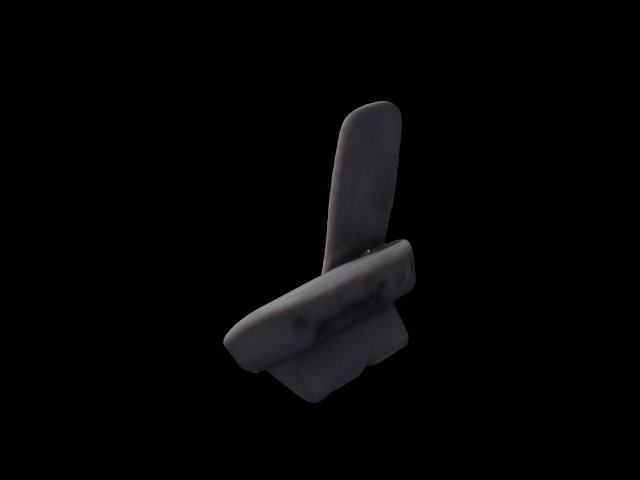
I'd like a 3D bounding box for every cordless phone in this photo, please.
[{"bbox_3d":[0.004,0.001,0.400,0.093,0.185,0.148,20,32,36],"label":"cordless phone"}]
